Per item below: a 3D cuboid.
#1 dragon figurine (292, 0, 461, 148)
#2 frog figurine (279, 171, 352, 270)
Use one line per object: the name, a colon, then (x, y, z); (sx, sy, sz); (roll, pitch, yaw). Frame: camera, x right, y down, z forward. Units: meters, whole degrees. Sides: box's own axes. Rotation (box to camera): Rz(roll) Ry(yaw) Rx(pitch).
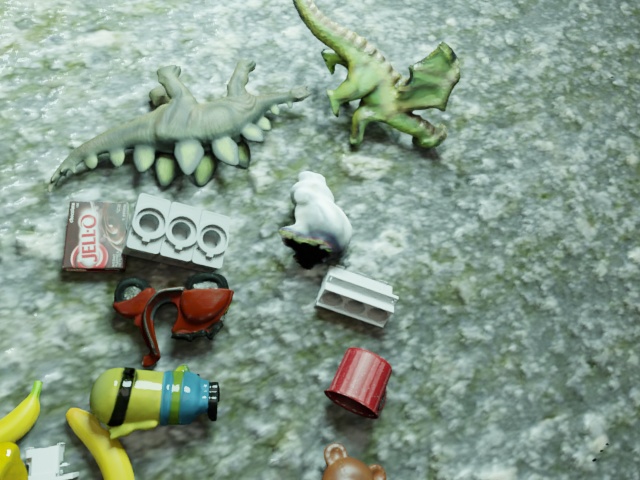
dragon figurine: (0.126, -0.299, 0.922); (0.242, 0.402, 0.125); (-7, 51, 24)
frog figurine: (0.003, -0.045, 0.896); (0.135, 0.122, 0.163); (41, 53, -34)
